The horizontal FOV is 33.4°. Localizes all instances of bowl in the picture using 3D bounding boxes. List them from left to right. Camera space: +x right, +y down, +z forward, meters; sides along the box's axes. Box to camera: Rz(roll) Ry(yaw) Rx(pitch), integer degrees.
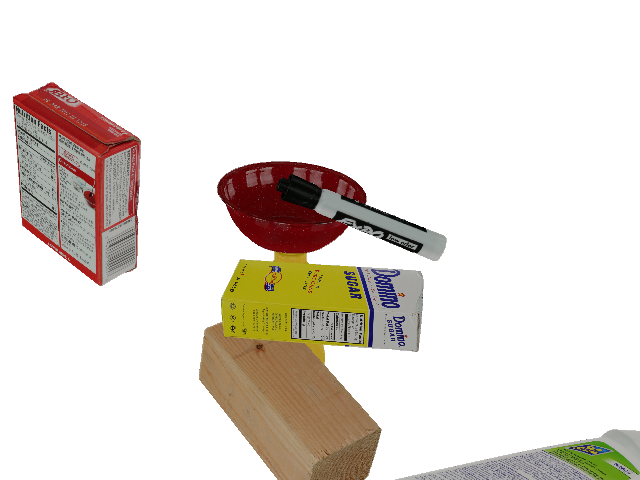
[{"bbox_3d":[-0.033,-0.031,1.158,0.162,0.055,0.162,5,27,-3],"label":"bowl"}]

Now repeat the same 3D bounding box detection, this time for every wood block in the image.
[{"bbox_3d":[-0.037,0.176,1.157,0.090,0.090,0.206,-21,50,-31],"label":"wood block"}]

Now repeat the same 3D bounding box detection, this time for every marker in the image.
[{"bbox_3d":[0.027,-0.016,0.715,0.121,0.020,0.020,22,-5,-12],"label":"marker"}]

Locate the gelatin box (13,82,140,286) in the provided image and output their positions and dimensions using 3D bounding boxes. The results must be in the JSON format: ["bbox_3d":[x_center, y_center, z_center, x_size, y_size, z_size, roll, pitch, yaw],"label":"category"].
[{"bbox_3d":[-0.132,-0.031,0.583,0.073,0.089,0.030,32,42,29],"label":"gelatin box"}]

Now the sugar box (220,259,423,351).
[{"bbox_3d":[0.004,0.057,0.971,0.176,0.048,0.093,1,23,7],"label":"sugar box"}]

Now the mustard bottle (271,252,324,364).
[{"bbox_3d":[-0.040,0.084,1.362,0.096,0.192,0.058,-1,20,-8],"label":"mustard bottle"}]

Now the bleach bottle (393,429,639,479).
[{"bbox_3d":[0.146,0.159,0.620,0.250,0.068,0.103,-8,20,-26],"label":"bleach bottle"}]
